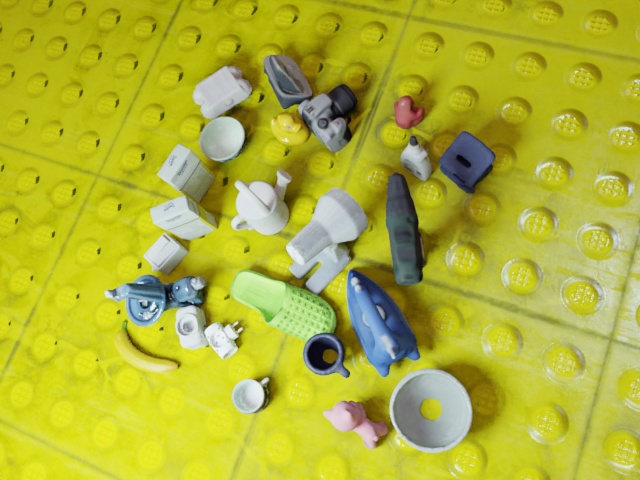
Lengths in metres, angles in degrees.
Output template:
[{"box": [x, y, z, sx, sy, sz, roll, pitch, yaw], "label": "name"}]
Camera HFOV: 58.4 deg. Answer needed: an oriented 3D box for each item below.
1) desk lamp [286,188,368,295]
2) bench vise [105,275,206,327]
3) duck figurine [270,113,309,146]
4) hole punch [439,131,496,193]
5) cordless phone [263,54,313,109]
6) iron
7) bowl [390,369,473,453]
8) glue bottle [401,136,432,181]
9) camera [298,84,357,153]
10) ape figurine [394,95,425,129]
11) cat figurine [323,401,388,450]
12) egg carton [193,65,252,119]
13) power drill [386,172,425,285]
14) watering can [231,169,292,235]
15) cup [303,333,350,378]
[{"box": [0.012, 0.005, 1.272, 0.117, 0.214, 0.203, 42, 86, 20], "label": "desk lamp"}, {"box": [-0.380, 0.114, 1.317, 0.207, 0.220, 0.121, -37, 70, 0], "label": "bench vise"}, {"box": [-0.083, -0.290, 1.446, 0.104, 0.086, 0.077, 26, 81, 18], "label": "duck figurine"}, {"box": [0.339, -0.179, 1.323, 0.101, 0.091, 0.108, -45, 70, -3], "label": "hole punch"}, {"box": [-0.096, -0.429, 1.437, 0.094, 0.185, 0.147, -30, 70, 2], "label": "cordless phone"}, {"box": [0.113, 0.160, 1.243, 0.118, 0.142, 0.258, -29, 70, 2], "label": "iron"}, {"box": [0.232, 0.355, 1.197, 0.167, 0.075, 0.167, -3, 73, 11], "label": "bowl"}, {"box": [0.218, -0.195, 1.309, 0.078, 0.173, 0.037, 37, 84, 19], "label": "glue bottle"}, {"box": [0.033, -0.318, 1.422, 0.137, 0.101, 0.143, -40, 70, -2], "label": "camera"}, {"box": [0.211, -0.318, 1.390, 0.077, 0.092, 0.076, 40, 85, 19], "label": "ape figurine"}, {"box": [0.074, 0.382, 1.199, 0.127, 0.118, 0.067, 33, 83, 19], "label": "cat figurine"}, {"box": [-0.259, -0.391, 1.521, 0.150, 0.069, 0.107, -34, 70, 0], "label": "egg carton"}, {"box": [0.183, -0.007, 1.243, 0.075, 0.209, 0.229, -9, 72, 9], "label": "power drill"}, {"box": [-0.140, -0.094, 1.343, 0.100, 0.194, 0.173, 24, 80, 18], "label": "watering can"}, {"box": [0.026, 0.262, 1.256, 0.117, 0.095, 0.092, 38, 84, 19], "label": "cup"}]
